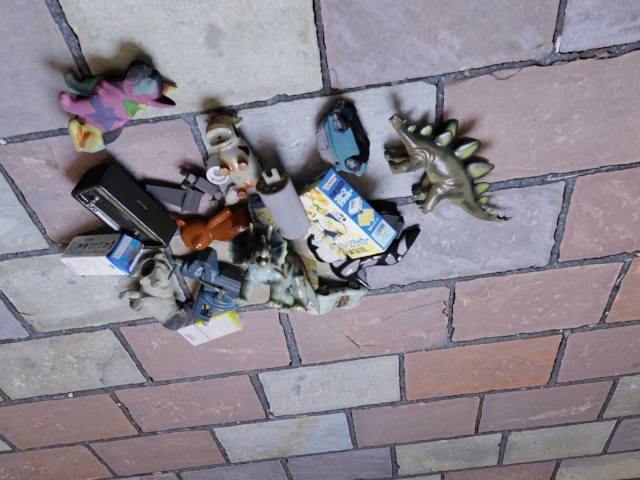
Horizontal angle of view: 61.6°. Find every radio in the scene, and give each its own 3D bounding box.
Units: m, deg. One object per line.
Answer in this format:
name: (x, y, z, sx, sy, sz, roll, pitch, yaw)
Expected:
radio: (-0.455, -0.071, 1.257, 0.131, 0.073, 0.229, -6, 138, 35)

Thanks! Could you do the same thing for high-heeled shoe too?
high-heeled shoe: (0.142, 0.023, 1.443, 0.145, 0.086, 0.248, 41, 104, 0)

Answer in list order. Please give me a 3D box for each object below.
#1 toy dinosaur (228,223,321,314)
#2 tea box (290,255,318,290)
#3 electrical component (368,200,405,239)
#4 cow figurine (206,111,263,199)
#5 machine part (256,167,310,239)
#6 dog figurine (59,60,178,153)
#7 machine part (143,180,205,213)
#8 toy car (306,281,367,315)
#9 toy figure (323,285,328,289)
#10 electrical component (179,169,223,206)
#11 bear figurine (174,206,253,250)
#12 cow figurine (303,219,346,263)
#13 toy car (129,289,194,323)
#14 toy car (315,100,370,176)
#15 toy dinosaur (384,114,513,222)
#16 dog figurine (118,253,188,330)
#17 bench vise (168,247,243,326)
toy dinosaur: (-0.095, 0.074, 1.291, 0.131, 0.192, 0.404, 3, 169, 24)
tea box: (-0.093, 0.082, 1.441, 0.169, 0.098, 0.068, 25, 126, -23)
electrical component: (0.145, -0.042, 1.370, 0.134, 0.058, 0.114, 7, 134, -10)
cow figurine: (-0.185, -0.193, 1.174, 0.086, 0.127, 0.194, -17, 146, 12)
machine part: (-0.081, -0.077, 1.215, 0.079, 0.079, 0.243, -13, 143, 8)
dog figurine: (-0.396, -0.267, 1.085, 0.219, 0.108, 0.191, -3, 133, -5)
machine part: (-0.352, -0.106, 1.285, 0.139, 0.039, 0.084, 15, 135, -20)
toy car: (0.045, 0.166, 1.518, 0.201, 0.056, 0.073, -6, 134, -38)
toy figure: (-0.048, 0.154, 1.543, 0.154, 0.057, 0.064, 6, 171, -12)
electrical component: (-0.277, -0.121, 1.243, 0.102, 0.078, 0.045, 33, 85, -36)
bear figurine: (-0.258, -0.012, 1.322, 0.196, 0.132, 0.120, -14, 131, 1)
cow figurine: (-0.003, -0.006, 1.389, 0.098, 0.068, 0.167, -19, 131, 21)
toy car: (-0.449, 0.184, 1.539, 0.202, 0.053, 0.089, 31, 119, -34)
toy car: (0.042, -0.215, 1.171, 0.103, 0.109, 0.161, -9, 127, 27)
toy dinosaur: (0.301, -0.148, 1.253, 0.198, 0.105, 0.470, -33, 132, 19)
dog figurine: (-0.415, 0.143, 1.451, 0.172, 0.121, 0.190, -54, 139, -2)
bench vise: (-0.309, 0.142, 1.470, 0.224, 0.129, 0.240, 15, 126, -15)
